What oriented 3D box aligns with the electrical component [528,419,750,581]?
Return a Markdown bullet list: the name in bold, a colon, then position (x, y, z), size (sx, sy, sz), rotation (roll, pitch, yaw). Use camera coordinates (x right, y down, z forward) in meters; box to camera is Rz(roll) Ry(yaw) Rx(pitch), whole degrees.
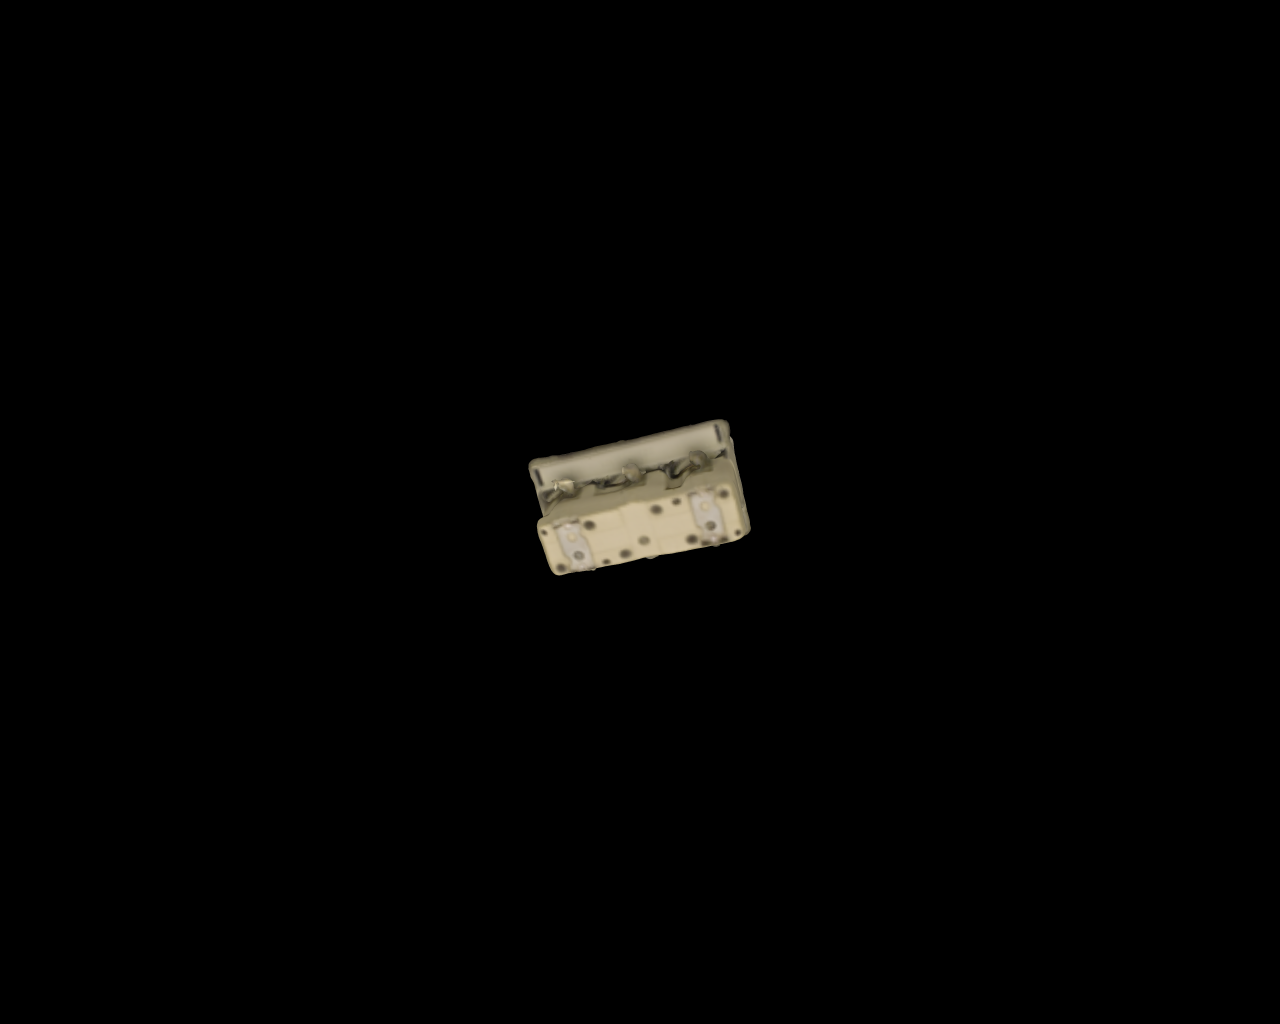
- **electrical component**: position (0.001, -0.003, 0.650), size (0.121, 0.078, 0.063), rotation (-11, 30, 7)
